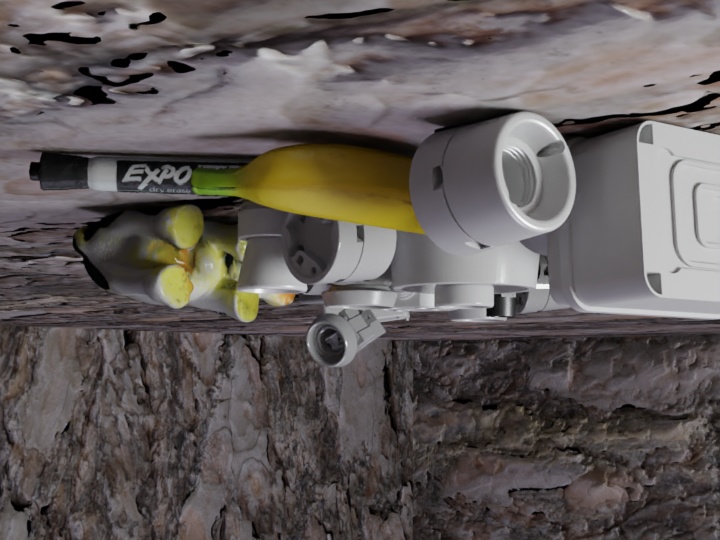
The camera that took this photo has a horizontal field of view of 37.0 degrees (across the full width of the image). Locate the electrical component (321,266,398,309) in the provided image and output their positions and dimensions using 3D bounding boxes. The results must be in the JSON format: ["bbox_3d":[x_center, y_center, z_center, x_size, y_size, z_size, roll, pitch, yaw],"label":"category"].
[{"bbox_3d":[0.000,0.000,0.810,0.078,0.057,0.058,1,174,-4],"label":"electrical component"}]

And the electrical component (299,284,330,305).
[{"bbox_3d":[-0.030,0.002,0.891,0.076,0.047,0.083,5,173,-34],"label":"electrical component"}]

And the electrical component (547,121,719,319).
[{"bbox_3d":[0.143,-0.019,0.492,0.113,0.078,0.057,4,171,-35],"label":"electrical component"}]

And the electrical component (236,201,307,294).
[{"bbox_3d":[-0.055,-0.014,0.679,0.045,0.055,0.045,0,174,0],"label":"electrical component"}]

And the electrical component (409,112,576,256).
[{"bbox_3d":[0.056,-0.036,0.449,0.055,0.055,0.047,5,169,-39],"label":"electrical component"}]

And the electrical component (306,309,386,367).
[{"bbox_3d":[-0.015,0.057,0.938,0.066,0.048,0.055,-38,172,32],"label":"electrical component"}]

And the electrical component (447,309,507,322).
[{"bbox_3d":[0.109,0.018,0.992,0.058,0.057,0.078,6,172,-43],"label":"electrical component"}]

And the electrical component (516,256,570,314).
[{"bbox_3d":[0.153,0.008,0.905,0.047,0.055,0.055,-2,175,-15],"label":"electrical component"}]

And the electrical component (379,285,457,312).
[{"bbox_3d":[0.048,0.009,0.932,0.080,0.051,0.080,0,174,0],"label":"electrical component"}]

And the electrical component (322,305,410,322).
[{"bbox_3d":[0.011,0.022,1.055,0.096,0.061,0.061,-8,174,4],"label":"electrical component"}]

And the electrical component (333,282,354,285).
[{"bbox_3d":[-0.024,-0.015,0.732,0.079,0.043,0.077,2,174,-10],"label":"electrical component"}]

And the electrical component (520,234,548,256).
[{"bbox_3d":[0.089,-0.034,0.536,0.044,0.044,0.065,-2,169,22],"label":"electrical component"}]

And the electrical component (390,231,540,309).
[{"bbox_3d":[0.072,-0.004,0.741,0.108,0.060,0.108,0,174,0],"label":"electrical component"}]

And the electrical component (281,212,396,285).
[{"bbox_3d":[-0.012,-0.019,0.637,0.047,0.055,0.055,0,176,-40],"label":"electrical component"}]
